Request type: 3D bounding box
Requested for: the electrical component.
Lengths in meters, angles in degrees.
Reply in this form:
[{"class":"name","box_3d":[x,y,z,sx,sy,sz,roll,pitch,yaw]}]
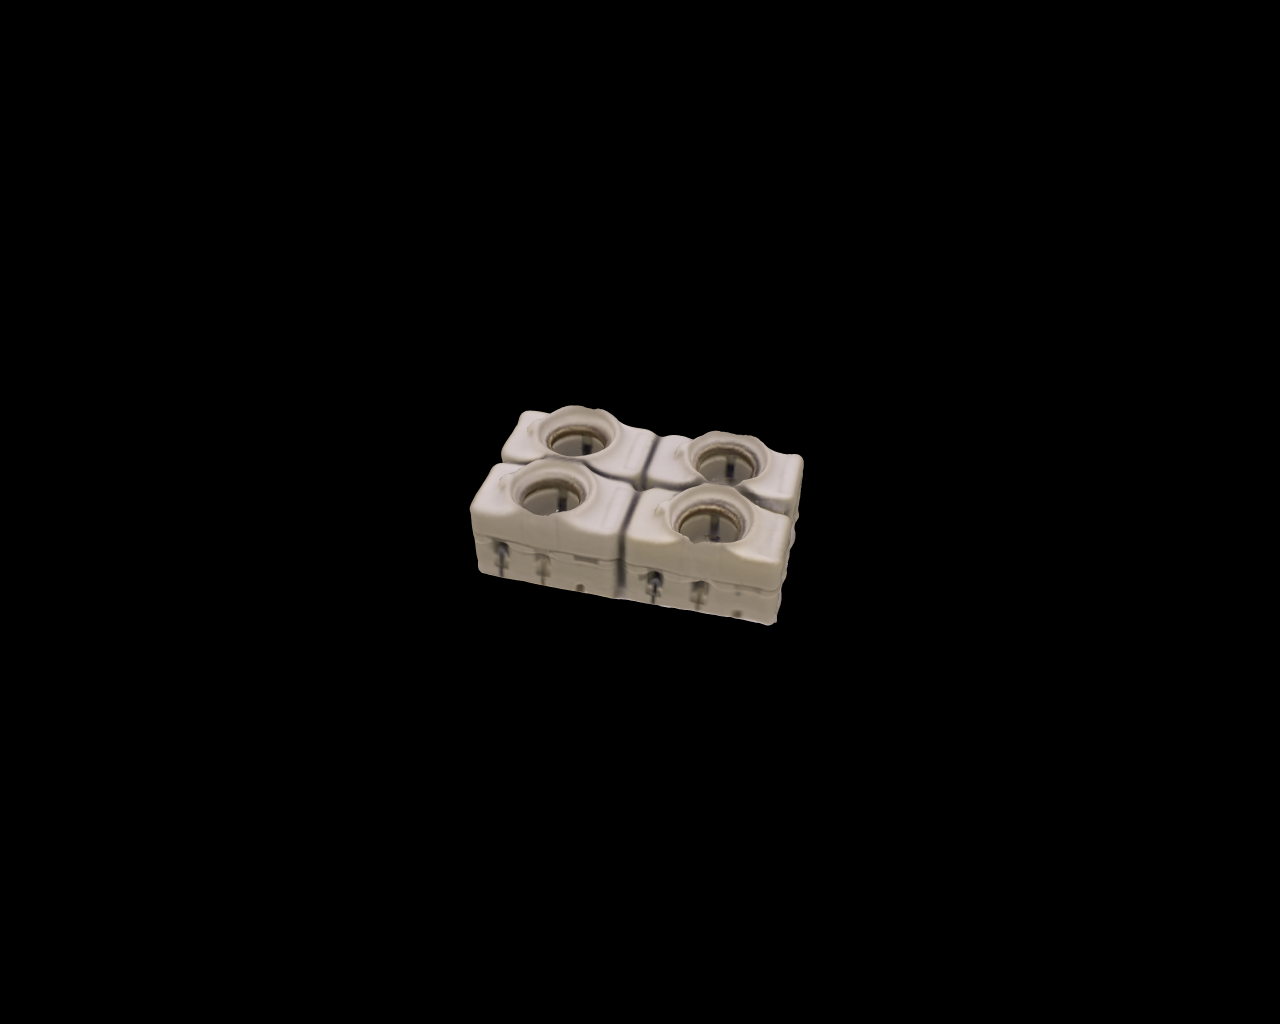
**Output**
[{"class":"electrical component","box_3d":[0.001,-0.003,0.650,0.186,0.060,0.106,10,43,11]}]
